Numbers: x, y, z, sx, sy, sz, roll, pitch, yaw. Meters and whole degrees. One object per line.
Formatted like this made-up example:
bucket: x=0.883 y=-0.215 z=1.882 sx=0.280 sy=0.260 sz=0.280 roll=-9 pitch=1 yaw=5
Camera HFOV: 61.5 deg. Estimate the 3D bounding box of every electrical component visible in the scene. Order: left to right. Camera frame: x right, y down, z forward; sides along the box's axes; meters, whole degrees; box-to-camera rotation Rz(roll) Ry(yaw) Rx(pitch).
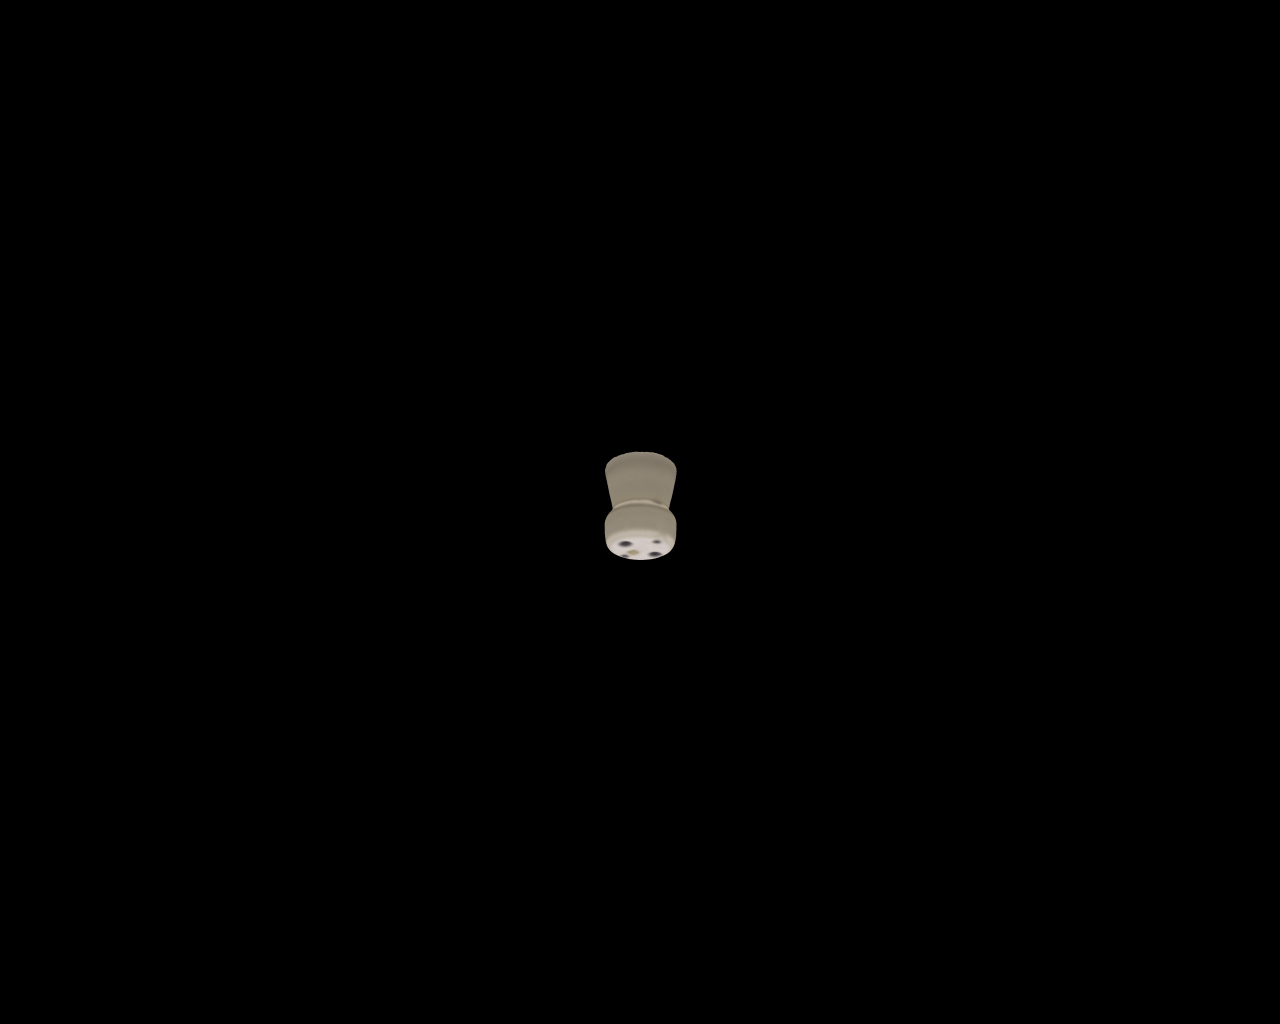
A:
electrical component: x=0.001 y=-0.003 z=0.650 sx=0.045 sy=0.055 sz=0.044 roll=0 pitch=-25 yaw=0
